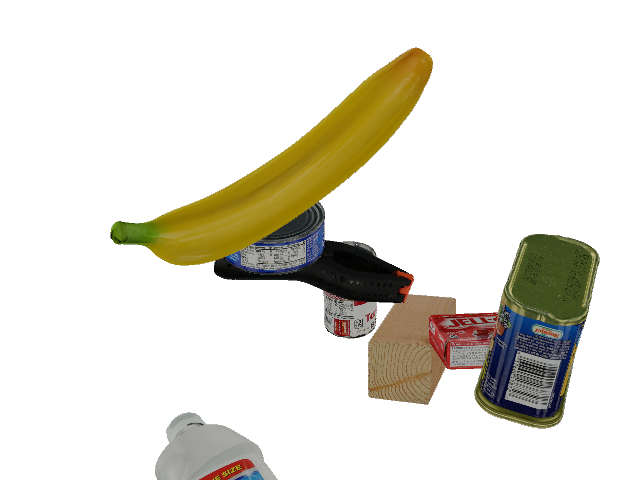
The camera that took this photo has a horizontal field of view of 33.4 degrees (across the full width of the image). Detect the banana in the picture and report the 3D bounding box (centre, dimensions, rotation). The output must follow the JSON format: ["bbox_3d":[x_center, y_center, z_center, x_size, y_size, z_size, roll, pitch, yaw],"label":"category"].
[{"bbox_3d":[-0.019,-0.037,0.598,0.198,0.037,0.069,-32,-15,-2],"label":"banana"}]

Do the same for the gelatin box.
[{"bbox_3d":[0.145,0.086,0.938,0.089,0.030,0.073,-1,13,-5],"label":"gelatin box"}]

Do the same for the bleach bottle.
[{"bbox_3d":[-0.061,0.205,0.718,0.102,0.068,0.251,-16,35,-19],"label":"bleach bottle"}]

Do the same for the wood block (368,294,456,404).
[{"bbox_3d":[0.139,0.156,1.581,0.091,0.090,0.205,5,18,16],"label":"wood block"}]

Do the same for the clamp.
[{"bbox_3d":[-0.010,0.023,1.048,0.210,0.036,0.164,19,21,-3],"label":"clamp"}]

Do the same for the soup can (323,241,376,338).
[{"bbox_3d":[0.035,0.062,1.319,0.068,0.102,0.068,-2,31,1],"label":"soup can"}]

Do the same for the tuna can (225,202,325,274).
[{"bbox_3d":[-0.039,-0.007,0.864,0.086,0.034,0.086,0,31,0],"label":"tuna can"}]

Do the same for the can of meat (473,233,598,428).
[{"bbox_3d":[0.140,0.054,0.684,0.057,0.084,0.102,15,33,12],"label":"can of meat"}]
